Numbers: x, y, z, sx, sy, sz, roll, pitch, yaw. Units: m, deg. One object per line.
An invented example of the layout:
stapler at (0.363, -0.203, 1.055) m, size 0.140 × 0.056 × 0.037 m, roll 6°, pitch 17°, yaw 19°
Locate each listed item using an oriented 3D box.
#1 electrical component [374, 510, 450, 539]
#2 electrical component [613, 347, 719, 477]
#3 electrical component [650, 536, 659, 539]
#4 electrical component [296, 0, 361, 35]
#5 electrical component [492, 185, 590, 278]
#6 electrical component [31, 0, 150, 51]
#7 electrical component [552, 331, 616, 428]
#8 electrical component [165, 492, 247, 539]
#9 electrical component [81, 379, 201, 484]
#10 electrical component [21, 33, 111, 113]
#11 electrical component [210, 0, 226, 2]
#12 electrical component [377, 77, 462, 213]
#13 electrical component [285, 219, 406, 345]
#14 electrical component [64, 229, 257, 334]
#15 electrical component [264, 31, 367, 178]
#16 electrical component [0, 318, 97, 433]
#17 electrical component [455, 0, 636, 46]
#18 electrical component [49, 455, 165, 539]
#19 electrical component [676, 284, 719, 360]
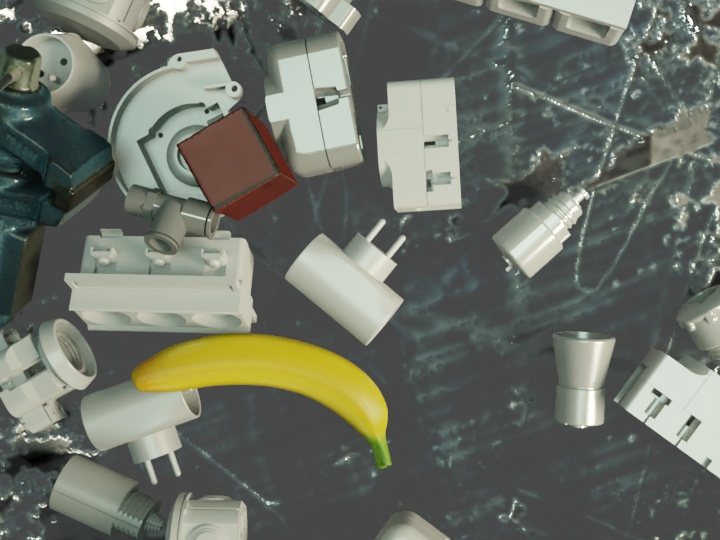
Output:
electrical component at (0.050, 0.220, 0.763) m, size 0.095 × 0.059 × 0.053 m, roll 36°, pitch 93°, yaw 5°
electrical component at (0.233, 0.097, 0.750) m, size 0.089 × 0.050 × 0.055 m, roll 36°, pitch 93°, yaw 5°
electrical component at (0.197, 0.230, 0.747) m, size 0.062 × 0.061 × 0.096 m, roll 9°, pitch 90°, yaw 6°
electrical component at (-0.025, -0.217, 0.778) m, size 0.078 × 0.058 × 0.057 m, roll 37°, pitch 96°, yaw 5°
electrical component at (0.131, -0.030, 0.767) m, size 0.078 × 0.040 × 0.040 m, roll -43°, pitch 86°, yaw 4°
electrical component at (-0.193, -0.197, 0.784) m, size 0.080 × 0.080 × 0.051 m, roll 22°, pitch 86°, yaw 6°
electrical component at (0.157, 0.079, 0.764) m, size 0.044 × 0.044 × 0.065 m, roll 3°, pitch 94°, yaw 6°
electrical component at (-0.110, 0.200, 0.771) m, size 0.051 × 0.080 × 0.080 m, roll 1°, pitch 89°, yaw 0°
electrical component at (-0.155, 0.118, 0.794) m, size 0.077 × 0.043 × 0.079 m, roll -20°, pitch 87°, yaw 5°
electrical component at (-0.232, -0.136, 0.788) m, size 0.079 × 0.077 × 0.044 m, roll -25°, pitch 87°, yaw 5°
electrical component at (-0.115, -0.236, 0.782) m, size 0.042 × 0.081 × 0.063 m, roll 9°, pitch 68°, yaw 6°
electrical component at (0.042, -0.088, 0.772) m, size 0.056 × 0.050 × 0.089 m, roll -3°, pitch 89°, yaw 6°
electrical component at (0.000, 0.000, 0.778) m, size 0.077 × 0.044 × 0.079 m, roll 39°, pitch 93°, yaw 5°
electrical component at (-0.141, 0.009, 0.782) m, size 0.121 × 0.078 × 0.063 m, roll 1°, pitch 68°, yaw 6°
electrical component at (-0.034, -0.118, 0.779) m, size 0.059 × 0.054 × 0.095 m, roll -11°, pitch 88°, yaw 6°
electrical component at (-0.233, 0.072, 0.796) m, size 0.057 × 0.058 × 0.078 m, roll -30°, pitch 87°, yaw 8°
electrical component at (0.125, -0.226, 0.759) m, size 0.150 × 0.062 × 0.089 m, roll 18°, pitch 91°, yaw 6°
electrical component at (-0.183, 0.173, 0.796) m, size 0.081 × 0.043 × 0.043 m, roll 22°, pitch 92°, yaw 6°
electrical component at (0.256, 0.044, 0.753) m, size 0.048 × 0.048 × 0.062 m, roll -32°, pitch 93°, yaw 5°
